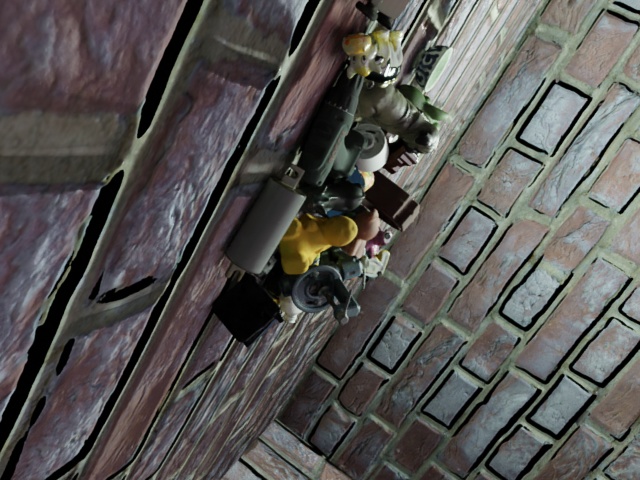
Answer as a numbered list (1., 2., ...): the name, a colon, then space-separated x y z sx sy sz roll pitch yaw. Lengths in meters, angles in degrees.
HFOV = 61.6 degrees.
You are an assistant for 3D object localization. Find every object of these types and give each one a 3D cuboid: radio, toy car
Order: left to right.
1. radio: 0.035 -0.118 1.279 0.131 0.073 0.229 -57 170 0
2. toy car: 0.106 -0.392 0.860 0.089 0.053 0.202 -50 175 24

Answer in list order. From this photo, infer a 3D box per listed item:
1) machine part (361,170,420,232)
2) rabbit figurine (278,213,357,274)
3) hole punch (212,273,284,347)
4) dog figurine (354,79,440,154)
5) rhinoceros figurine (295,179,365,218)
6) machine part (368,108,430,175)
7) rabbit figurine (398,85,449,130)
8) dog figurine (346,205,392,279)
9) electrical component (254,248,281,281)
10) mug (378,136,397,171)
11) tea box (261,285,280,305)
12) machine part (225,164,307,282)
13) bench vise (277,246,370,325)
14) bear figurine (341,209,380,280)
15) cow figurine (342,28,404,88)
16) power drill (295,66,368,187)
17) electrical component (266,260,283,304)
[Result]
1. machine part: 0.183 -0.116 1.543 0.087 0.201 0.201 -52 168 -1
2. rabbit figurine: -0.002 -0.004 1.159 0.173 0.121 0.162 -16 180 7
3. hole punch: -0.152 0.153 1.140 0.116 0.142 0.092 -38 162 -15
4. dog figurine: 0.164 -0.260 1.110 0.121 0.191 0.172 -59 166 12
5. rhinoceros figurine: -0.001 -0.081 1.091 0.190 0.112 0.073 -5 106 -27
6. machine part: 0.186 -0.247 1.305 0.056 0.180 0.179 34 91 -41
7. rabbit figurine: 0.246 -0.332 1.403 0.121 0.159 0.170 -47 154 5
8. dog figurine: 0.115 -0.002 1.579 0.219 0.108 0.191 -143 -120 -65
9. electrical component: -0.125 0.038 1.117 0.075 0.048 0.119 -56 168 -5
10. mug: 0.173 -0.252 1.438 0.109 0.081 0.107 -31 145 -51
11. tea box: -0.161 0.162 1.264 0.098 0.068 0.169 -56 167 3
12. machine part: -0.098 -0.027 0.975 0.243 0.079 0.079 -58 168 9
13. bench vise: 0.031 0.106 1.186 0.224 0.241 0.128 -4 117 -20
14. bear figurine: 0.073 0.000 1.383 0.120 0.132 0.195 -23 131 -82
15. cow figurine: 0.087 -0.301 0.901 0.167 0.068 0.098 -34 124 -53
16. power drill: 0.040 -0.205 1.038 0.232 0.086 0.207 -64 172 2
17. electrical component: -0.087 0.091 1.392 0.115 0.058 0.134 -48 167 -39
